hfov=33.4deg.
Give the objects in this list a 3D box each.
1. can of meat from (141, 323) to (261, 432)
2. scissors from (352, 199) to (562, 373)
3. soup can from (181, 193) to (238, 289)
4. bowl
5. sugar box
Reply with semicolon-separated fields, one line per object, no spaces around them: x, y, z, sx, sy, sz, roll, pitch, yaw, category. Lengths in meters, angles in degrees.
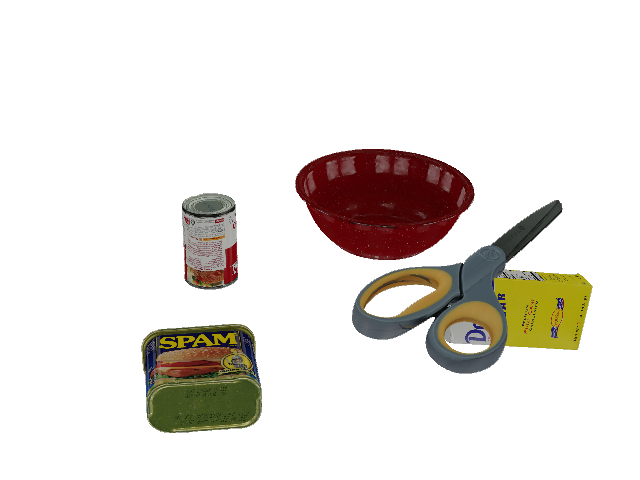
-0.103;0.120;0.923;0.102;0.057;0.084;-3;27;-8;can of meat
0.110;0.026;0.645;0.201;0.016;0.096;-19;43;-32;scissors
-0.137;0.000;1.324;0.068;0.102;0.068;0;26;0;soup can
0.057;-0.027;0.971;0.162;0.055;0.162;2;28;-1;bowl
0.244;0.085;1.338;0.176;0.093;0.048;3;19;-14;sugar box
